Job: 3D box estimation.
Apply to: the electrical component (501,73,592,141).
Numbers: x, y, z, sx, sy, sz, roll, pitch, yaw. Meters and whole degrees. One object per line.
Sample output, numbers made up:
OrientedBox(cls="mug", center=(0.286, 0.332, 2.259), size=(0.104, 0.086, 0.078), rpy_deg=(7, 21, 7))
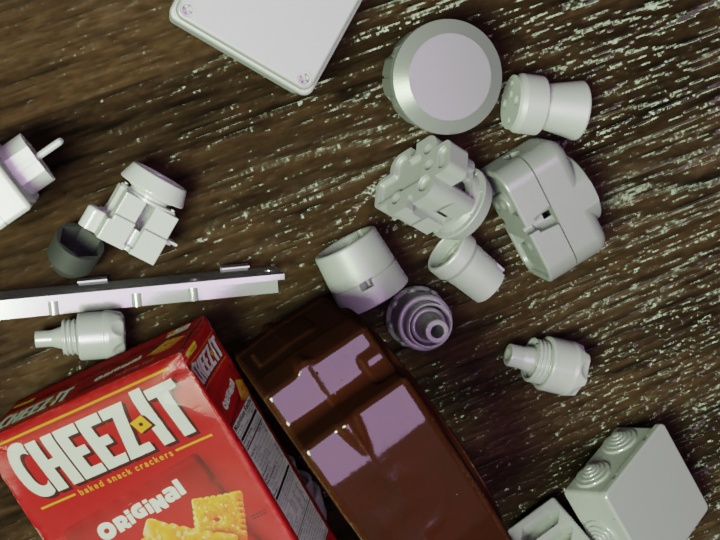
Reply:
OrientedBox(cls="electrical component", center=(0.138, -0.121, 0.800), size=(0.055, 0.045, 0.045), rpy_deg=(5, 98, -13))

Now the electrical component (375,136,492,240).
OrientedBox(cls="electrical component", center=(0.058, -0.056, 0.780), size=(0.057, 0.078, 0.058), rpy_deg=(28, 52, -32))

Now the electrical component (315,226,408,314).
OrientedBox(cls="electrical component", center=(0.000, 0.000, 0.783), size=(0.055, 0.055, 0.047), rpy_deg=(-31, 101, -7))

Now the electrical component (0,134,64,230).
OrientedBox(cls="electrical component", center=(-0.227, -0.064, 0.705), size=(0.076, 0.083, 0.047), rpy_deg=(-36, 105, -5))

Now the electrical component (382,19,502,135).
OrientedBox(cls="electrical component", center=(0.057, -0.138, 0.776), size=(0.080, 0.051, 0.080), rpy_deg=(-2, 99, -13))

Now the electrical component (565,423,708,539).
OrientedBox(cls="electrical component", center=(0.217, 0.181, 0.849), size=(0.100, 0.048, 0.099), rpy_deg=(-41, 107, -32))

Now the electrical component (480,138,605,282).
OrientedBox(cls="electrical component", center=(0.140, -0.048, 0.805), size=(0.059, 0.054, 0.095), rpy_deg=(-32, 107, -6))

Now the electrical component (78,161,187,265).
OrientedBox(cls="electrical component", center=(-0.152, -0.041, 0.745), size=(0.066, 0.048, 0.055), rpy_deg=(29, 94, -27))

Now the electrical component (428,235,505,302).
OrientedBox(cls="electrical component", center=(0.081, -0.002, 0.809), size=(0.046, 0.040, 0.040), rpy_deg=(38, 89, -21))

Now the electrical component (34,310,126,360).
OrientedBox(cls="electrical component", center=(-0.196, 0.047, 0.755), size=(0.061, 0.035, 0.035), rpy_deg=(-3, 99, -10))

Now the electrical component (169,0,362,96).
OrientedBox(cls="electrical component", center=(-0.059, -0.192, 0.737), size=(0.109, 0.056, 0.108), rpy_deg=(29, 92, -16))

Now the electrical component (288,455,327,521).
OrientedBox(cls="electrical component", center=(-0.050, 0.168, 0.799), size=(0.043, 0.043, 0.062), rpy_deg=(-17, 113, -10))

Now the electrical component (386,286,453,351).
OrientedBox(cls="electrical component", center=(0.048, 0.039, 0.796), size=(0.048, 0.062, 0.048), rpy_deg=(-2, 99, -13))

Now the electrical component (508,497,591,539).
OrientedBox(cls="electrical component", center=(0.163, 0.233, 0.855), size=(0.047, 0.065, 0.076), rpy_deg=(-35, 134, -5))

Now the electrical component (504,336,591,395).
OrientedBox(cls="electrical component", center=(0.143, 0.072, 0.832), size=(0.062, 0.043, 0.043), rpy_deg=(14, 95, -13))
